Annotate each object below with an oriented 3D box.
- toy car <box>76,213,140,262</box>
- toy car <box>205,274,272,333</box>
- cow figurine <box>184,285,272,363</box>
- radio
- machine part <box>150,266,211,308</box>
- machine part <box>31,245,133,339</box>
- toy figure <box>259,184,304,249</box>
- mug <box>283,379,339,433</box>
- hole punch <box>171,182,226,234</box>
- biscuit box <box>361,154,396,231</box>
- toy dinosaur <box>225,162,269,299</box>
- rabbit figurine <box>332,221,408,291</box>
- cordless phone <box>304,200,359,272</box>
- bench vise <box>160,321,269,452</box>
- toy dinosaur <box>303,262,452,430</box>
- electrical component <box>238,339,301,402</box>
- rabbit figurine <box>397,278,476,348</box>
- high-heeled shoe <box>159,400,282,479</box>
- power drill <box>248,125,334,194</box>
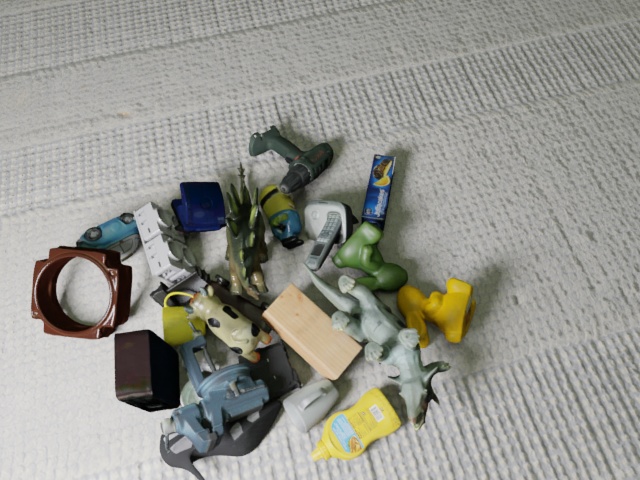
[{"bbox_3d":[-0.506,0.006,1.324,0.162,0.109,0.103,-29,90,-25],"label":"toy car"},{"bbox_3d":[-0.192,0.158,1.252,0.202,0.053,0.089,27,76,16],"label":"toy car"},{"bbox_3d":[-0.208,0.173,1.153,0.195,0.127,0.085,32,79,33],"label":"cow figurine"},{"bbox_3d":[-0.348,0.272,1.098,0.073,0.229,0.131,-8,67,-2],"label":"radio"},{"bbox_3d":[-0.321,0.115,1.252,0.139,0.084,0.039,-31,23,4],"label":"machine part"},{"bbox_3d":[-0.540,0.118,1.217,0.201,0.087,0.201,6,91,4],"label":"machine part"},{"bbox_3d":[-0.098,-0.062,1.353,0.089,0.082,0.180,-13,65,-8],"label":"toy figure"},{"bbox_3d":[-0.012,0.335,1.128,0.107,0.109,0.081,-30,59,-28],"label":"mug"},{"bbox_3d":[-0.298,-0.083,1.340,0.142,0.092,0.116,-3,53,-41],"label":"hole punch"},{"bbox_3d":[0.152,-0.123,1.388,0.059,0.062,0.202,9,62,7],"label":"biscuit box"},{"bbox_3d":[-0.175,-0.026,1.269,0.105,0.198,0.472,-4,33,-11],"label":"toy dinosaur"},{"bbox_3d":[0.125,0.061,1.264,0.170,0.121,0.159,41,73,5],"label":"rabbit figurine"},{"bbox_3d":[-0.003,-0.004,1.296,0.147,0.088,0.184,7,60,45],"label":"cordless phone"},{"bbox_3d":[-0.229,0.291,1.080,0.224,0.128,0.241,-20,59,-20],"label":"bench vise"},{"bbox_3d":[0.124,0.191,1.128,0.131,0.192,0.405,-41,53,1],"label":"toy dinosaur"},{"bbox_3d":[-0.121,0.295,1.174,0.134,0.058,0.115,-23,62,-11],"label":"electrical component"},{"bbox_3d":[0.252,0.164,1.221,0.173,0.121,0.162,17,72,26],"label":"rabbit figurine"},{"bbox_3d":[-0.209,0.390,1.125,0.249,0.086,0.145,-36,51,-25],"label":"high-heeled shoe"},{"bbox_3d":[-0.088,-0.216,1.405,0.208,0.085,0.232,28,44,27],"label":"power drill"}]
